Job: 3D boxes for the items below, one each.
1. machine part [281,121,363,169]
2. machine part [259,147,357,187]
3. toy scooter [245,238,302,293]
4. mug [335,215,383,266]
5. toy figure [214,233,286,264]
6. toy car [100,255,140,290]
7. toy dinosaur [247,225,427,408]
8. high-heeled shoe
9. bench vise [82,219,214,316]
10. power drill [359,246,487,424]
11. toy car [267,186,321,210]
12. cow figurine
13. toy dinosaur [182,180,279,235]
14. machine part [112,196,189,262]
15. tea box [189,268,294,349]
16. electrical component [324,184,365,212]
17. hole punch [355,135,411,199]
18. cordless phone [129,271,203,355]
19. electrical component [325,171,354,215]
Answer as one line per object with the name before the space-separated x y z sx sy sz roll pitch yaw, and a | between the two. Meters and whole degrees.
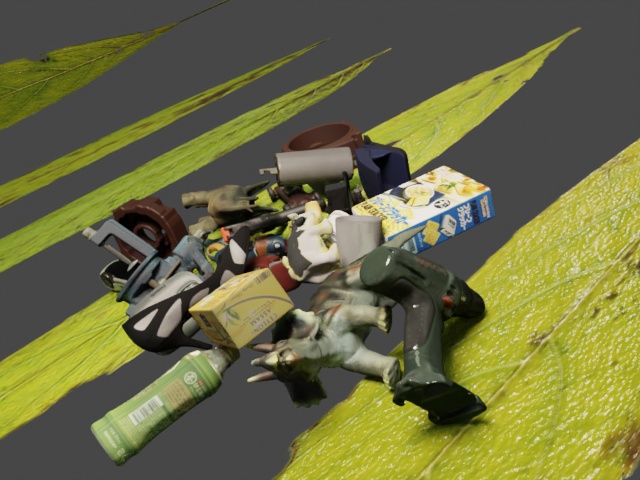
machine part | 0.008 -0.236 1.416 0.201 0.087 0.202 -22 30 -6
machine part | -0.014 -0.163 1.200 0.243 0.079 0.079 -7 28 -8
toy scooter | -0.078 0.047 0.992 0.184 0.075 0.135 -17 30 -4
mug | 0.064 0.012 0.935 0.081 0.107 0.109 0 7 -4
toy figure | -0.134 0.022 1.080 0.154 0.057 0.064 -19 8 5
toy car | -0.391 0.078 1.143 0.202 0.056 0.073 7 44 34
toy dinosaur | 0.040 0.101 0.800 0.192 0.131 0.405 -3 26 25
high-heeled shoe | -0.210 0.067 0.871 0.086 0.145 0.249 -38 33 62
bench vise | -0.330 0.035 1.023 0.223 0.240 0.129 -55 7 -10
power drill | 0.150 0.115 0.671 0.086 0.232 0.207 -30 41 39
toy car | -0.066 -0.109 1.278 0.089 0.053 0.202 -28 31 -9
cow figurine | -0.023 0.004 0.925 0.098 0.068 0.167 -15 44 -3
toy dinosaur | -0.198 -0.076 1.185 0.199 0.105 0.471 -17 11 -3
machine part | -0.371 -0.013 1.175 0.180 0.179 0.056 -5 30 24
tea box | -0.117 0.098 0.768 0.098 0.068 0.170 -37 9 -22
electrical component | 0.049 -0.091 1.185 0.102 0.045 0.078 12 40 44
hole punch | 0.120 -0.138 1.143 0.116 0.142 0.092 24 57 40
cordless phone | -0.215 0.147 0.915 0.184 0.088 0.146 25 48 27
electrical component | 0.041 -0.086 1.107 0.048 0.074 0.119 -13 60 9
